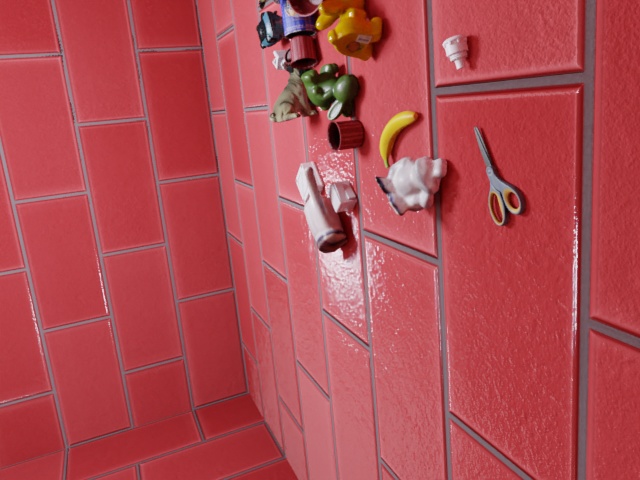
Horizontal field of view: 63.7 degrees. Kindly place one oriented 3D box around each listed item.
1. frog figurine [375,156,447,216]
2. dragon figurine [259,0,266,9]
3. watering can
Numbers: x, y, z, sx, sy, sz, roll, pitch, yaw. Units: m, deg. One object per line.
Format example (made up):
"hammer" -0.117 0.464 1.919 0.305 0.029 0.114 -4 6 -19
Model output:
"frog figurine" 0.229 -0.140 1.190 0.157 0.121 0.140 -36 51 27
"dragon figurine" -0.148 -0.825 1.605 0.403 0.122 0.247 -45 21 61
"watering can" 0.005 -0.084 1.664 0.342 0.104 0.228 71 178 -70
